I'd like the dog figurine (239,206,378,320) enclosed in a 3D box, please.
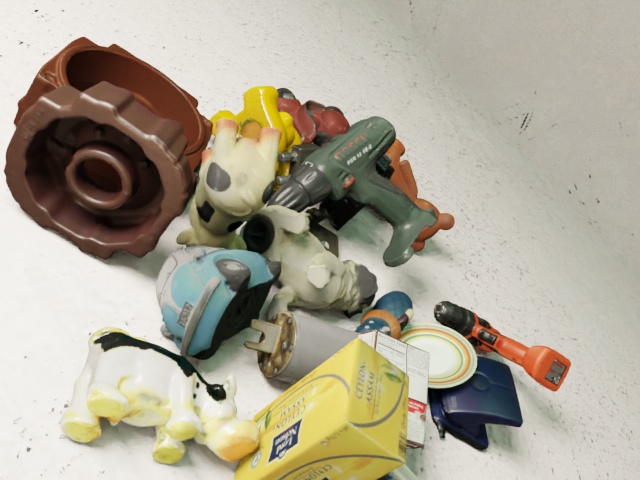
[{"bbox_3d":[-0.012,0.028,0.737,0.190,0.121,0.172,7,56,-62],"label":"dog figurine"}]

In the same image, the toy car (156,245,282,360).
[{"bbox_3d":[-0.117,0.048,0.575,0.103,0.109,0.161,31,18,12],"label":"toy car"}]

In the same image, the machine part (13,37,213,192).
[{"bbox_3d":[-0.242,-0.146,0.665,0.201,0.087,0.201,33,34,-21],"label":"machine part"}]

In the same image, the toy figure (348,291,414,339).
[{"bbox_3d":[0.094,0.119,0.775,0.058,0.064,0.154,57,30,0],"label":"toy figure"}]

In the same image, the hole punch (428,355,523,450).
[{"bbox_3d":[0.222,0.225,0.783,0.115,0.092,0.142,30,37,-17],"label":"hole punch"}]

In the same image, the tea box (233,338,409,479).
[{"bbox_3d":[-0.001,0.178,0.489,0.068,0.169,0.098,39,30,-14],"label":"tea box"}]

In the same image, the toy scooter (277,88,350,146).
[{"bbox_3d":[-0.010,-0.214,1.033,0.184,0.075,0.135,17,41,-34],"label":"toy scooter"}]

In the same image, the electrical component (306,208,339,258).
[{"bbox_3d":[-0.001,-0.003,0.822,0.078,0.045,0.102,32,34,-18],"label":"electrical component"}]

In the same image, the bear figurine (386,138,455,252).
[{"bbox_3d":[0.165,-0.085,1.049,0.196,0.120,0.132,42,27,-9],"label":"bear figurine"}]

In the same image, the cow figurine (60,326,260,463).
[{"bbox_3d":[-0.132,0.140,0.482,0.167,0.068,0.098,28,29,-28],"label":"cow figurine"}]

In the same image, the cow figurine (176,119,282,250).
[{"bbox_3d":[-0.108,-0.044,0.618,0.085,0.195,0.127,11,73,-21],"label":"cow figurine"}]

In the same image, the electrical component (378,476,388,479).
[{"bbox_3d":[0.036,0.265,0.551,0.119,0.048,0.075,53,31,9],"label":"electrical component"}]

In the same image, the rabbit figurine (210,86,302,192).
[{"bbox_3d":[-0.070,-0.155,0.859,0.162,0.122,0.173,52,15,4],"label":"rabbit figurine"}]

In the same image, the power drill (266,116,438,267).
[{"bbox_3d":[0.059,-0.054,0.791,0.207,0.086,0.232,43,71,-8],"label":"power drill"}]

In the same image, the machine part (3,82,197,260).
[{"bbox_3d":[-0.212,-0.066,0.530,0.179,0.179,0.056,35,29,-17],"label":"machine part"}]

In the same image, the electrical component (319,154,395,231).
[{"bbox_3d":[0.067,-0.093,0.923,0.058,0.134,0.115,42,29,-7],"label":"electrical component"}]

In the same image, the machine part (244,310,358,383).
[{"bbox_3d":[0.015,0.142,0.641,0.243,0.079,0.079,24,37,-34],"label":"machine part"}]

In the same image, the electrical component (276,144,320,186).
[{"bbox_3d":[-0.024,-0.110,0.801,0.094,0.063,0.021,-14,33,-39],"label":"electrical component"}]
